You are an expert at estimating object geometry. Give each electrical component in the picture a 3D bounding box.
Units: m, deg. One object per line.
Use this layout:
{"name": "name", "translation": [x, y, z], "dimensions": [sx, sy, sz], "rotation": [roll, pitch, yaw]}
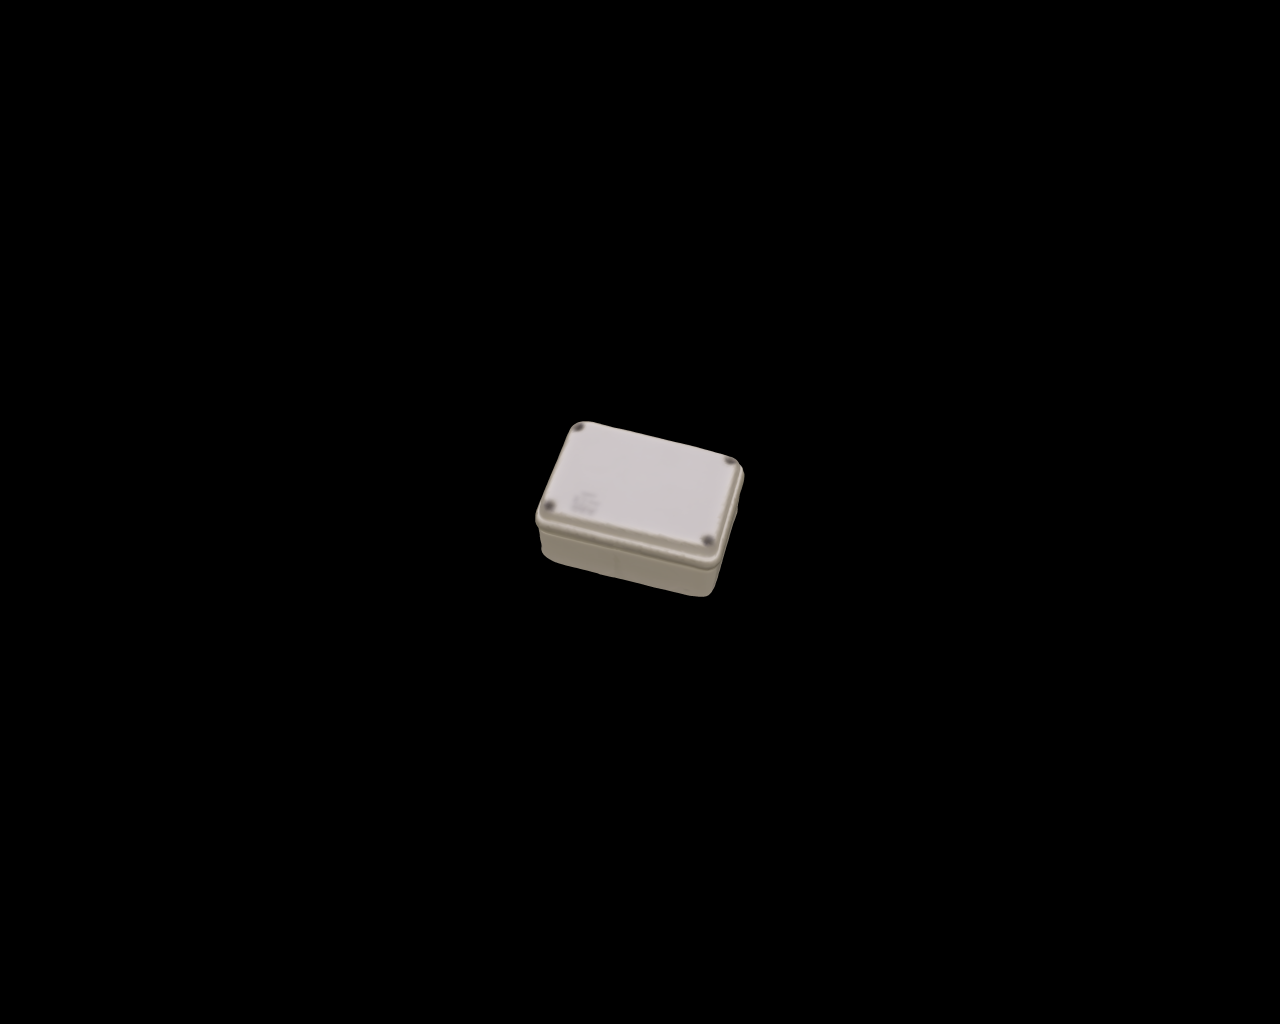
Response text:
{"name": "electrical component", "translation": [0.001, -0.003, 0.650], "dimensions": [0.113, 0.078, 0.057], "rotation": [14, -32, 9]}
